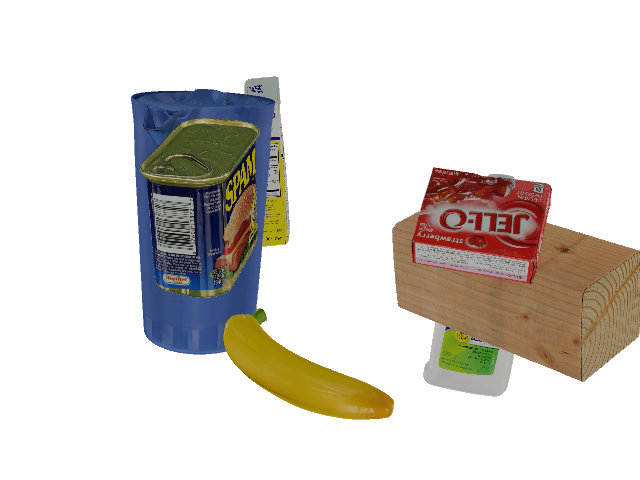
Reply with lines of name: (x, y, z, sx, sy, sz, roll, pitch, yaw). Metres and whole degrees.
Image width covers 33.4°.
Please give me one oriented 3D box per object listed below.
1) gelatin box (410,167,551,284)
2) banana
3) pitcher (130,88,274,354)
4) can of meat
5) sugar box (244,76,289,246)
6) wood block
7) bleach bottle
gelatin box: (0.116, -0.012, 0.767, 0.089, 0.073, 0.030, 10, -37, 14)
banana: (-0.025, 0.098, 0.858, 0.069, 0.037, 0.198, -21, 32, -28)
pitcher: (-0.108, -0.023, 1.025, 0.149, 0.243, 0.145, -2, 15, -19)
can of meat: (-0.075, -0.022, 0.694, 0.057, 0.084, 0.102, 6, 27, 11)
sugar box: (-0.063, -0.091, 1.230, 0.048, 0.176, 0.093, -5, 26, -1)
wood block: (0.172, 0.036, 0.958, 0.090, 0.090, 0.206, -28, 34, -36)
bleach bottle: (0.183, 0.048, 1.224, 0.103, 0.251, 0.068, 9, 16, 15)
